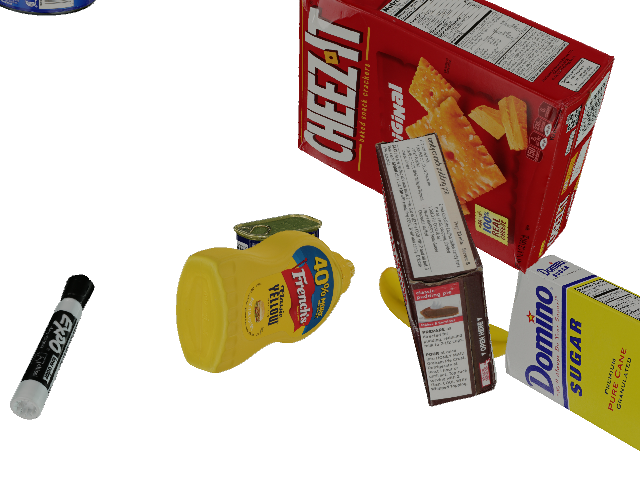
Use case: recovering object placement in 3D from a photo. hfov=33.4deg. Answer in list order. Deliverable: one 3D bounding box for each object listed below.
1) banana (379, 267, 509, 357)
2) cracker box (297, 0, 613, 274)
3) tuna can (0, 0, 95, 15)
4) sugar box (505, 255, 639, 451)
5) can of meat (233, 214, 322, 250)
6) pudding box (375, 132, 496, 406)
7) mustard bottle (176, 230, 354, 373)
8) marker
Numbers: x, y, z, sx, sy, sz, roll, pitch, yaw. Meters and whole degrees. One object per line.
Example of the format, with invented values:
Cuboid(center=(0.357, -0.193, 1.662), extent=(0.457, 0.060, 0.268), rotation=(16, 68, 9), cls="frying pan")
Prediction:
Cuboid(center=(0.112, 0.072, 1.029), extent=(0.069, 0.037, 0.198), rotation=(2, 19, -44), cls="banana")
Cuboid(center=(0.084, -0.094, 0.766), extent=(0.214, 0.164, 0.072), rotation=(30, 54, 22), cls="cracker box")
Cuboid(center=(-0.207, -0.200, 0.792), extent=(0.086, 0.034, 0.086), rotation=(6, 36, -5), cls="tuna can")
Cuboid(center=(0.209, 0.085, 0.738), extent=(0.048, 0.093, 0.176), rotation=(-16, 30, -39), cls="sugar box")
Cuboid(center=(-0.049, 0.022, 1.231), extent=(0.101, 0.084, 0.058), rotation=(-12, 21, -35), cls="can of meat")
Cuboid(center=(0.058, 0.013, 0.550), extent=(0.039, 0.090, 0.113), rotation=(-14, 41, 1), cls="pudding box")
Cuboid(center=(-0.035, 0.042, 0.901), extent=(0.058, 0.096, 0.191), rotation=(12, 17, 37), cls="mustard bottle")
Cuboid(center=(-0.167, 0.063, 0.675), extent=(0.020, 0.020, 0.121), rotation=(0, 37, 8), cls="marker")
